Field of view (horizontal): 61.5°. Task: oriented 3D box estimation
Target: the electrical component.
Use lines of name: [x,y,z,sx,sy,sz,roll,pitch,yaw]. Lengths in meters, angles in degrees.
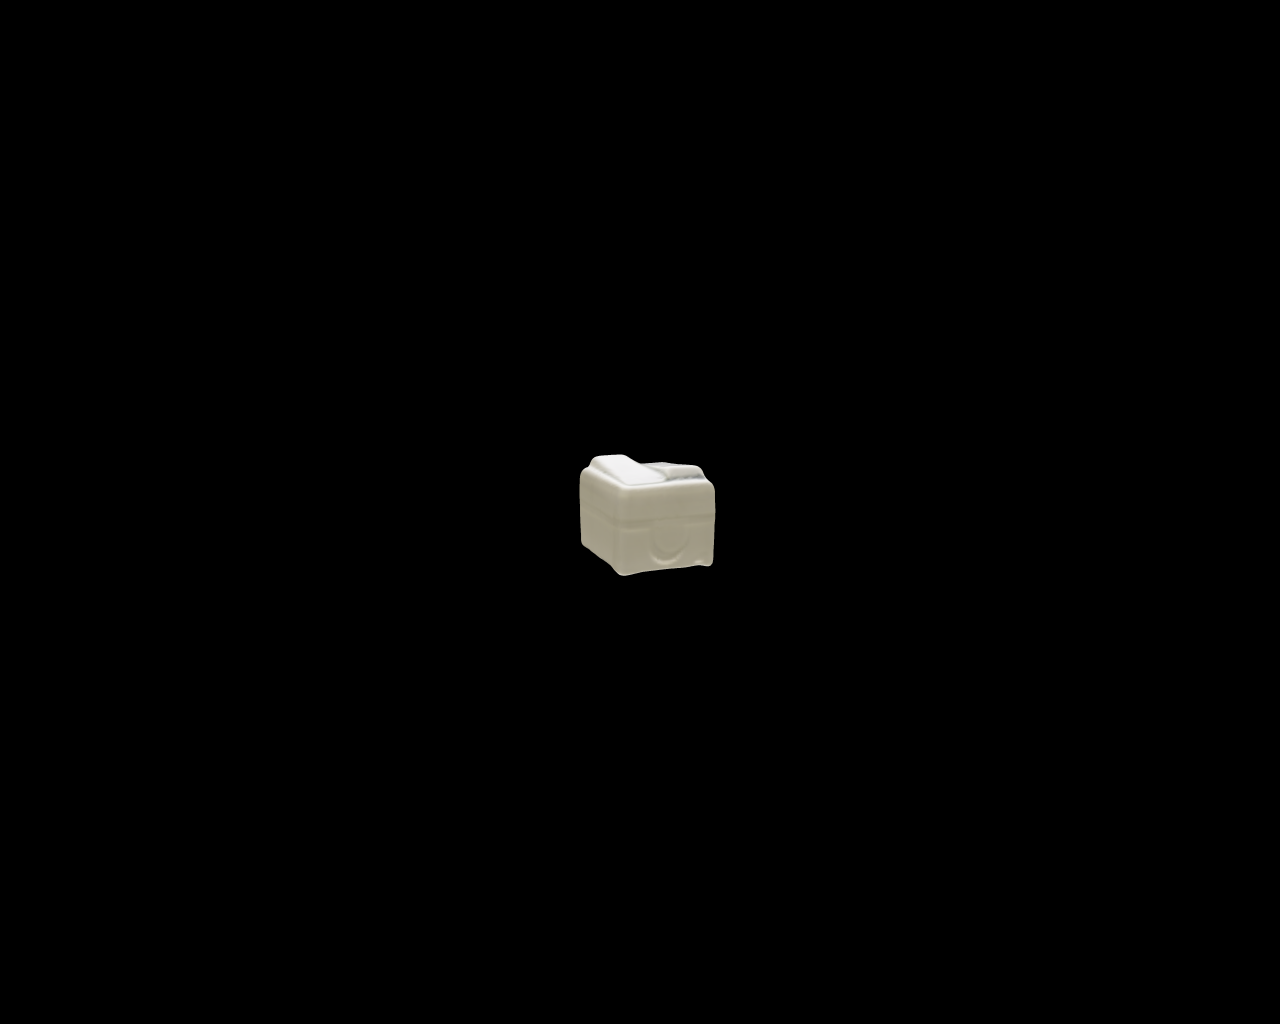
electrical component: [0.001,-0.003,0.650,0.062,0.061,0.096,-4,13,-19]
